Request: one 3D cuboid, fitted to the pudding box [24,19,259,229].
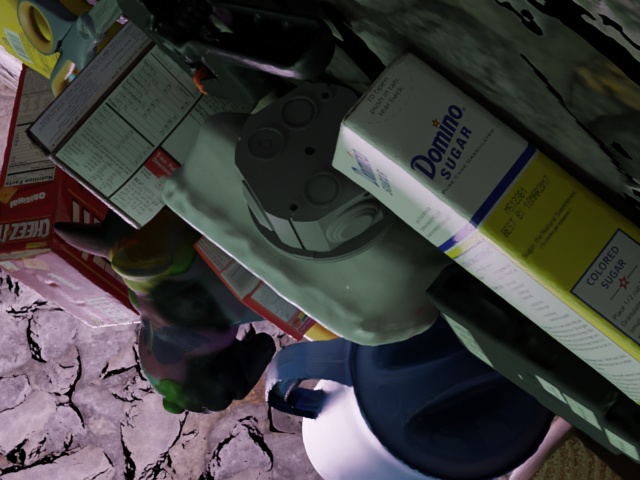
[{"bbox_3d":[-0.103,-0.074,0.635,0.039,0.113,0.090,38,175,43],"label":"pudding box"}]

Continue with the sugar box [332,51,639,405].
[{"bbox_3d":[0.087,-0.001,0.438,0.176,0.048,0.093,41,174,2],"label":"sugar box"}]

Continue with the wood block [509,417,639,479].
[{"bbox_3d":[0.171,0.166,0.673,0.091,0.090,0.206,41,-169,12],"label":"wood block"}]

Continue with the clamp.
[{"bbox_3d":[-0.055,-0.103,0.509,0.164,0.036,0.210,36,176,11],"label":"clamp"}]

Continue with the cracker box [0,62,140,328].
[{"bbox_3d":[-0.203,-0.051,0.946,0.072,0.213,0.164,-8,153,20],"label":"cracker box"}]

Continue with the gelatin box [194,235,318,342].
[{"bbox_3d":[-0.048,0.030,0.811,0.073,0.030,0.089,41,-178,-42],"label":"gelatin box"}]

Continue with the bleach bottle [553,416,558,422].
[{"bbox_3d":[0.161,0.123,0.839,0.251,0.068,0.102,30,170,32],"label":"bleach bottle"}]

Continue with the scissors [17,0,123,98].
[{"bbox_3d":[-0.156,-0.146,0.676,0.096,0.016,0.202,54,151,7],"label":"scissors"}]

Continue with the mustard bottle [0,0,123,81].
[{"bbox_3d":[-0.165,-0.133,0.784,0.192,0.058,0.096,34,157,26],"label":"mustard bottle"}]

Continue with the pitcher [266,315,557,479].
[{"bbox_3d":[0.050,0.114,0.748,0.149,0.144,0.243,48,158,7],"label":"pitcher"}]

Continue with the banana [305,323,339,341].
[{"bbox_3d":[0.002,0.082,1.010,0.198,0.037,0.069,33,180,14],"label":"banana"}]
